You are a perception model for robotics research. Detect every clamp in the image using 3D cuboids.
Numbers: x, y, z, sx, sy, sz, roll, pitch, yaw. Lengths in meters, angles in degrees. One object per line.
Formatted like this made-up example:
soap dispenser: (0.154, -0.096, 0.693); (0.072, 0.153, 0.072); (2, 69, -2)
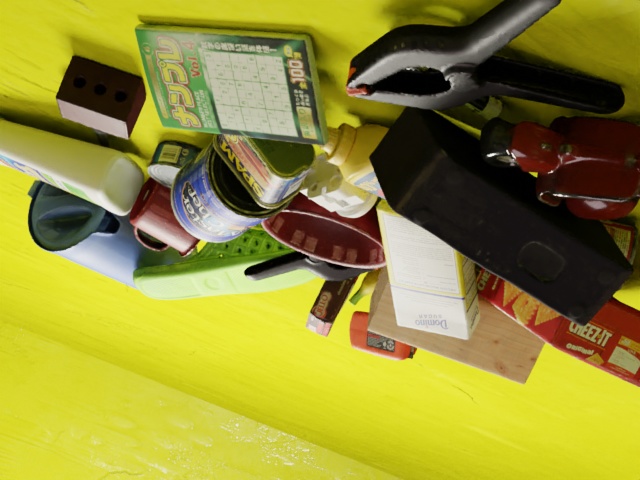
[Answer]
clamp: (-0.009, 0.002, 1.330); (0.171, 0.039, 0.120); (2, 125, -2)
clamp: (0.111, -0.139, 0.800); (0.210, 0.036, 0.164); (1, 155, 24)

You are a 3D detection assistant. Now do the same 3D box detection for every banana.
banana: (0.140, 0.065, 1.384); (0.198, 0.037, 0.070); (10, 121, 2)

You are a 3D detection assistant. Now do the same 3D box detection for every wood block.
wood block: (0.171, 0.089, 1.318); (0.206, 0.090, 0.090); (19, -156, -2)

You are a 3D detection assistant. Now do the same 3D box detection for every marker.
marker: (0.099, -0.133, 0.880); (0.121, 0.020, 0.020); (26, 161, -24)

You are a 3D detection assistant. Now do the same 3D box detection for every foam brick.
foam brick: (-0.226, -0.146, 1.104); (0.078, 0.053, 0.051); (18, 162, -2)

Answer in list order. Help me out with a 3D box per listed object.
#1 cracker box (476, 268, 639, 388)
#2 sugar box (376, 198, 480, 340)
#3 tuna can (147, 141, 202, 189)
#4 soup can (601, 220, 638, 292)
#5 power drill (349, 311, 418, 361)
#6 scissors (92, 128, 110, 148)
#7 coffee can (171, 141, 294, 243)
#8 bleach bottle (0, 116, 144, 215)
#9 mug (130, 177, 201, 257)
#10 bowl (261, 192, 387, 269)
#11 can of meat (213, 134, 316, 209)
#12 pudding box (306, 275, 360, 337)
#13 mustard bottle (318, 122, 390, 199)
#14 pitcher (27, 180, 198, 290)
cracker box: (0.282, 0.081, 1.154); (0.164, 0.072, 0.214); (24, -173, -17)
sugar box: (0.123, 0.027, 1.187); (0.093, 0.048, 0.176); (10, 135, 26)
tuna can: (-0.158, -0.084, 1.263); (0.086, 0.033, 0.086); (16, 163, 5)
soup can: (0.257, 0.005, 1.066); (0.102, 0.068, 0.068); (16, 163, 5)
power drill: (0.130, 0.120, 1.469); (0.187, 0.057, 0.185); (-4, -173, -43)
scissors: (-0.237, -0.131, 1.226); (0.096, 0.016, 0.201); (11, 166, 11)
coffee can: (-0.095, -0.059, 1.159); (0.102, 0.102, 0.140); (23, 162, -17)
bleach bottle: (-0.350, -0.106, 1.326); (0.251, 0.068, 0.102); (19, 169, 18)
mug: (-0.192, -0.031, 1.348); (0.081, 0.093, 0.117); (30, 128, -20)
bowl: (0.014, -0.023, 1.243); (0.162, 0.055, 0.162); (16, 163, 5)
can of meat: (-0.054, -0.091, 1.048); (0.102, 0.057, 0.084); (52, 159, 5)
pudding box: (0.021, 0.066, 1.410); (0.039, 0.113, 0.090); (28, 164, 3)
mustard bottle: (0.082, -0.066, 1.038); (0.191, 0.058, 0.096); (23, 163, -15)
pitcher: (-0.282, -0.011, 1.471); (0.145, 0.149, 0.242); (-26, 149, 17)
